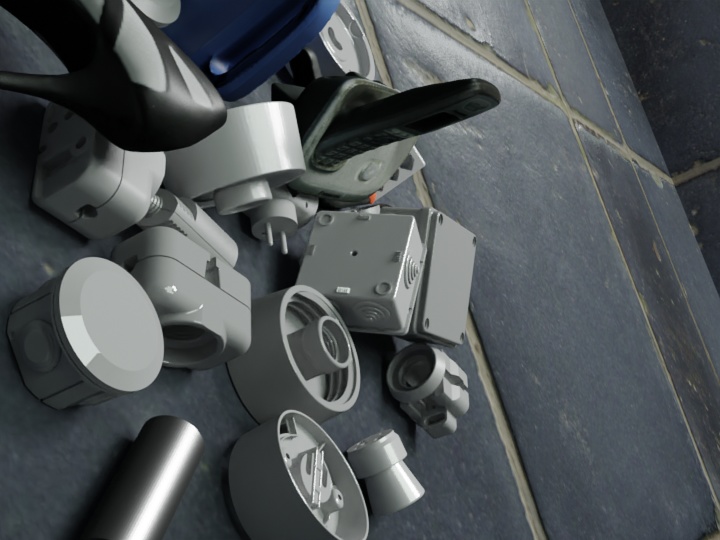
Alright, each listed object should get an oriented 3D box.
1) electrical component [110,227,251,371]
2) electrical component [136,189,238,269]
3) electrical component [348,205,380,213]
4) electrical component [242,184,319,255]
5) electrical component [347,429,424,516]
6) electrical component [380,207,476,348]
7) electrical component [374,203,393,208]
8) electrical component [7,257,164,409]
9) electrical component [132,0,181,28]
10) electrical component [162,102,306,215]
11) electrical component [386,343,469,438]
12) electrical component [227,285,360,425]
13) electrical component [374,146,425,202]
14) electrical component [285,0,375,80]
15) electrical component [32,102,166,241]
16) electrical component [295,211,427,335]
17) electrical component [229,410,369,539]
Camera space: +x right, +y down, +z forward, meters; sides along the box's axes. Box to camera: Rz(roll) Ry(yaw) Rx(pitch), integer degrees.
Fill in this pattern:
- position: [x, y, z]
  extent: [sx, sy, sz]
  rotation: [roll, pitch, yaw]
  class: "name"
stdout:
- position: [-0.115, 0.024, 0.694]
  extent: [0.095, 0.054, 0.059]
  rotation: [38, 37, -44]
  class: "electrical component"
- position: [-0.122, -0.026, 0.725]
  extent: [0.081, 0.043, 0.043]
  rotation: [48, 29, -47]
  class: "electrical component"
- position: [0.005, -0.014, 0.965]
  extent: [0.043, 0.043, 0.081]
  rotation: [-28, 106, -64]
  class: "electrical component"
- position: [-0.070, -0.050, 0.857]
  extent: [0.077, 0.043, 0.079]
  rotation: [31, 42, -50]
  class: "electrical component"
- position: [0.019, 0.158, 0.843]
  extent: [0.055, 0.045, 0.045]
  rotation: [65, 25, 0]
  class: "electrical component"
- position: [0.055, 0.008, 0.949]
  extent: [0.109, 0.056, 0.108]
  rotation: [24, 72, -63]
  class: "electrical component"
- position: [0.027, -0.030, 1.014]
  extent: [0.047, 0.055, 0.055]
  rotation: [24, 47, -59]
  class: "electrical component"
- position: [-0.154, 0.037, 0.611]
  extent: [0.080, 0.051, 0.080]
  rotation: [43, 33, -38]
  class: "electrical component"
- position: [-0.174, -0.207, 0.788]
  extent: [0.080, 0.051, 0.080]
  rotation: [43, 33, -38]
  class: "electrical component"
- position: [-0.091, -0.074, 0.771]
  extent: [0.108, 0.108, 0.060]
  rotation: [-13, 86, -64]
  class: "electrical component"
- position: [0.059, 0.101, 0.955]
  extent: [0.057, 0.058, 0.078]
  rotation: [47, 31, -39]
  class: "electrical component"
- position: [-0.042, 0.063, 0.791]
  extent: [0.108, 0.060, 0.108]
  rotation: [43, 33, -38]
  class: "electrical component"
- position: [0.017, -0.110, 1.061]
  extent: [0.047, 0.066, 0.076]
  rotation: [55, -2, -20]
  class: "electrical component"
- position: [-0.040, -0.213, 1.037]
  extent: [0.108, 0.060, 0.108]
  rotation: [44, 33, -38]
  class: "electrical component"
- position: [-0.164, -0.070, 0.683]
  extent: [0.059, 0.054, 0.095]
  rotation: [39, 36, -43]
  class: "electrical component"
- position: [0.000, 0.000, 0.862]
  extent: [0.048, 0.100, 0.099]
  rotation: [71, 28, -52]
  class: "electrical component"
- position: [-0.039, 0.144, 0.721]
  extent: [0.099, 0.064, 0.099]
  rotation: [43, 33, -38]
  class: "electrical component"
